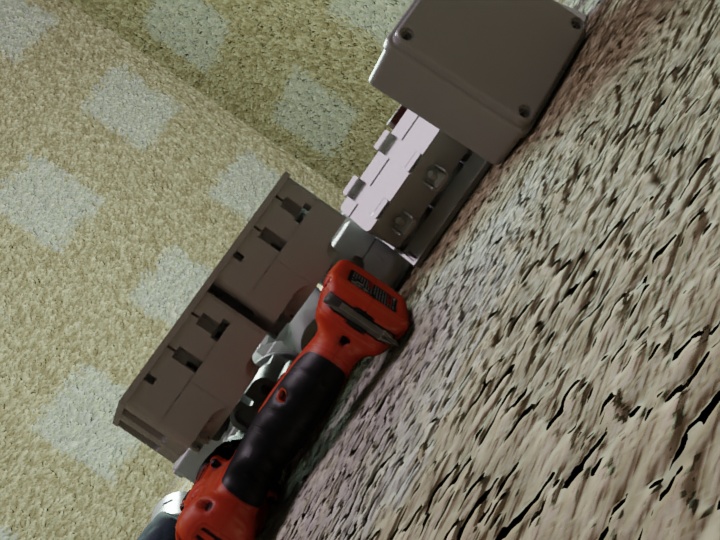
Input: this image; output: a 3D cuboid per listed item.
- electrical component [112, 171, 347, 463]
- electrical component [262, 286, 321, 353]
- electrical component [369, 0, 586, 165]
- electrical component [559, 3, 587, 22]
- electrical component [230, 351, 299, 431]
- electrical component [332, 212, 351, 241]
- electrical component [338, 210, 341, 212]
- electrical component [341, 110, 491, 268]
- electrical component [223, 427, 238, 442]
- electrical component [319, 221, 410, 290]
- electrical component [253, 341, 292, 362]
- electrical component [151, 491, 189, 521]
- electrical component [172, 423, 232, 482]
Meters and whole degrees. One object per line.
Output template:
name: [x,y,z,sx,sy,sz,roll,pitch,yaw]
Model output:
electrical component: [-0.086,0.037,0.731,0.186,0.060,0.105,-56,4,-21]
electrical component: [-0.061,0.035,0.835,0.079,0.077,0.043,-13,-54,-28]
electrical component: [0.080,-0.145,0.722,0.108,0.109,0.056,-58,1,-29]
electrical component: [0.126,-0.164,0.824,0.099,0.064,0.099,-54,-11,-15]
electrical component: [-0.059,0.095,0.794,0.078,0.058,0.057,-54,7,21]
electrical component: [0.007,-0.024,0.918,0.044,0.065,0.044,-55,4,5]
electrical component: [-0.012,-0.020,1.050,0.080,0.080,0.051,-57,9,-14]
electrical component: [0.046,-0.075,0.788,0.121,0.063,0.079,-55,44,7]
electrical component: [-0.094,0.154,0.839,0.063,0.042,0.081,-58,3,-11]
electrical component: [0.000,0.000,0.849,0.053,0.059,0.095,-56,3,-1]
electrical component: [-0.061,0.082,0.893,0.061,0.061,0.096,-56,4,0]
electrical component: [-0.149,0.219,0.898,0.055,0.055,0.047,-55,7,4]
electrical component: [-0.125,0.167,0.965,0.061,0.062,0.096,-56,4,-9]
